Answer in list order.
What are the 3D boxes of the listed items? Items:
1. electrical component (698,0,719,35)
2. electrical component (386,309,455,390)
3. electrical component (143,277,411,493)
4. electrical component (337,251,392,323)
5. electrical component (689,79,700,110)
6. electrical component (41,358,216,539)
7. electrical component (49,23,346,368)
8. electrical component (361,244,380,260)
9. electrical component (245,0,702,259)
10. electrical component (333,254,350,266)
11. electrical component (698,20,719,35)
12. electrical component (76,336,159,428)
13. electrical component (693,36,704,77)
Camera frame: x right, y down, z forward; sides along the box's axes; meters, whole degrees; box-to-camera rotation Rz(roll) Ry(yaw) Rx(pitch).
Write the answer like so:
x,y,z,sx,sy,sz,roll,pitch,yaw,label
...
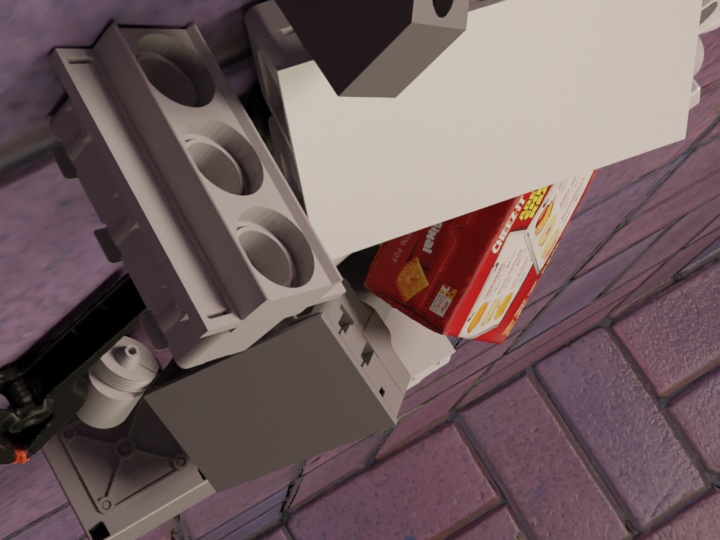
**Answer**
x,y,z,sx,sy,sz,roll,pitch,yaw,label
0.173,-0.163,0.616,0.121,0.063,0.079,-35,167,11,electrical component
-0.024,0.081,0.949,0.186,0.105,0.060,-31,167,-6,electrical component
-0.053,0.076,0.720,0.150,0.089,0.061,-25,-161,26,electrical component
-0.032,0.038,0.780,0.057,0.078,0.113,-21,143,-49,electrical component
0.232,-0.131,0.888,0.083,0.047,0.076,-36,164,8,electrical component
-0.174,0.140,0.814,0.109,0.108,0.056,-29,164,-14,electrical component
-0.069,-0.028,0.424,0.063,0.121,0.079,-39,165,36,electrical component
0.000,0.000,0.822,0.066,0.055,0.048,-32,167,-2,electrical component
0.052,-0.088,0.480,0.186,0.060,0.105,-19,136,-9,electrical component
-0.037,-0.029,0.650,0.100,0.048,0.100,-40,165,29,electrical component
0.214,-0.175,0.719,0.078,0.040,0.040,-22,163,-38,electrical component
-0.166,0.072,0.732,0.043,0.043,0.081,-22,163,-37,electrical component
0.203,-0.145,0.792,0.077,0.044,0.079,-18,160,-46,electrical component
